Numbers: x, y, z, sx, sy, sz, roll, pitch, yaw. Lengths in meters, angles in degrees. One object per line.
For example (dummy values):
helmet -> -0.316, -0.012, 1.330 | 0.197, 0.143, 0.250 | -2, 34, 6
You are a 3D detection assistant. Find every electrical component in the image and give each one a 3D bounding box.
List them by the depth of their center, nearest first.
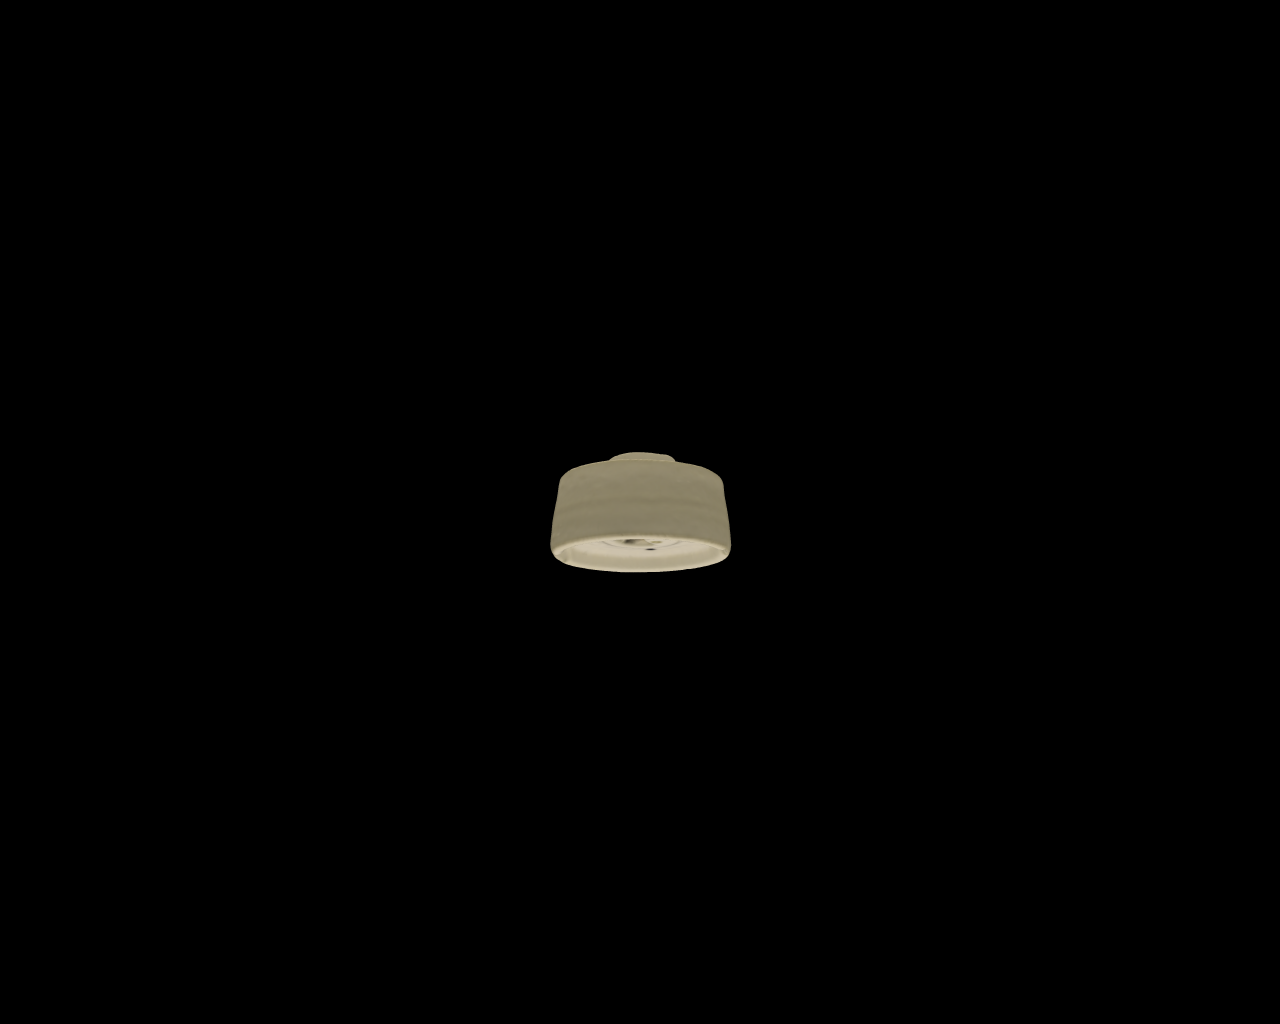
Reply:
electrical component -> 0.001, -0.003, 0.650 | 0.108, 0.060, 0.108 | 0, -14, 0
